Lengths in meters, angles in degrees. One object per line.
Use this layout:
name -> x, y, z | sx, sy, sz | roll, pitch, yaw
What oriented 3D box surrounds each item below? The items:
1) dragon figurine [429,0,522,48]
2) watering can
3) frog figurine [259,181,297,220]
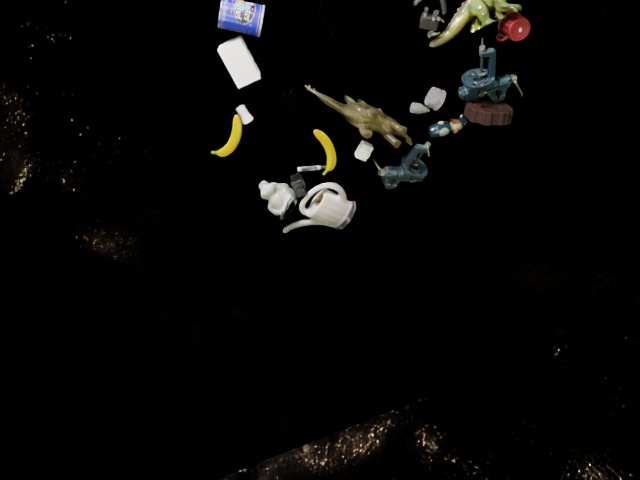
dragon figurine -> 0.535, -0.840, 1.750 | 0.408, 0.124, 0.240 | -17, 107, 21
watering can -> 0.007, -0.109, 2.162 | 0.223, 0.106, 0.341 | 24, 132, -22
frog figurine -> -0.178, -0.177, 2.108 | 0.160, 0.125, 0.134 | 37, 129, 13
